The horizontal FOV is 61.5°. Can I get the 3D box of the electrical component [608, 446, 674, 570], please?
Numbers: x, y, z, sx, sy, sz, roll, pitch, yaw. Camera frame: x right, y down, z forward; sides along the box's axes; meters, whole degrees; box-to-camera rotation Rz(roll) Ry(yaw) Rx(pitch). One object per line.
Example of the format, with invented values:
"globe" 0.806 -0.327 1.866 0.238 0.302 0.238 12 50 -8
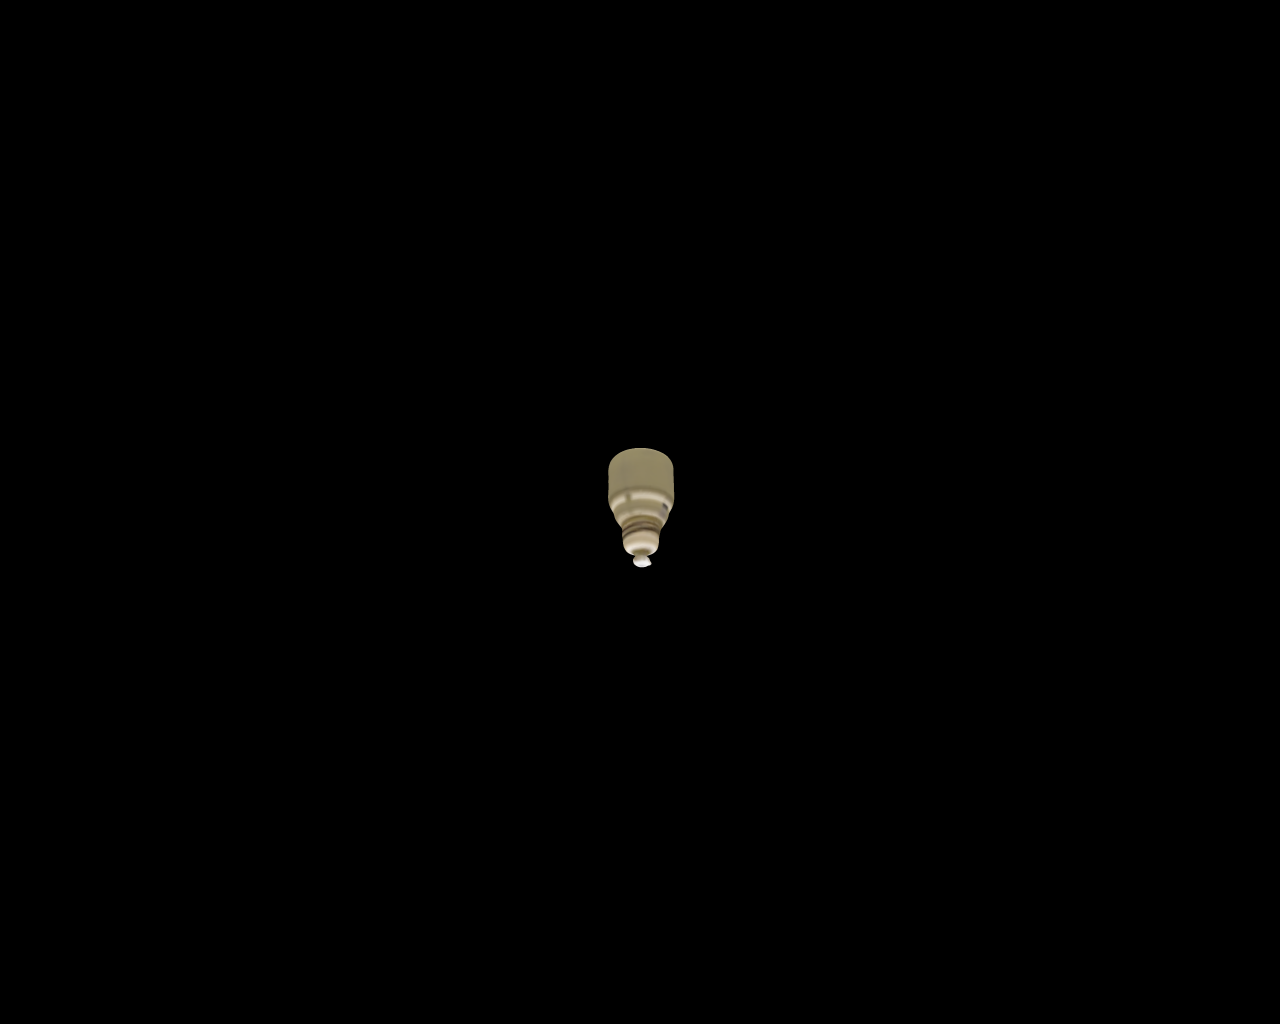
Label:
"electrical component" 0.001 -0.003 0.650 0.040 0.078 0.040 0 -28 0
